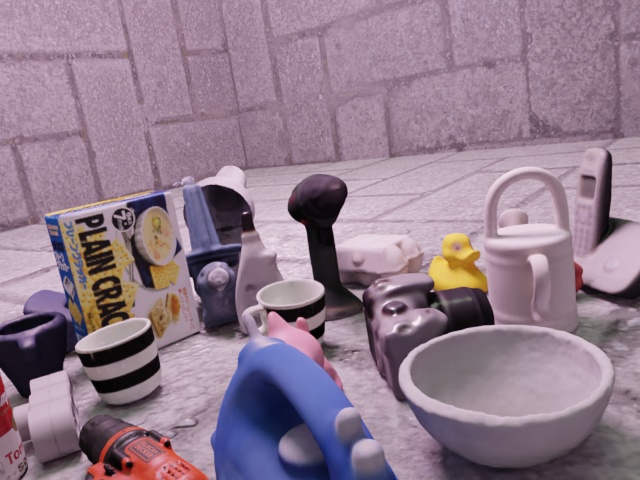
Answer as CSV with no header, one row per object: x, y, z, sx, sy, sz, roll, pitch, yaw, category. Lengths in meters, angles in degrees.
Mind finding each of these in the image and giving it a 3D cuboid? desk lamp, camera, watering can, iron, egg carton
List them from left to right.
-0.162,-0.025,1.055,0.118,0.214,0.203,-8,13,5,desk lamp
0.001,0.143,0.386,0.119,0.141,0.257,-15,14,-25,iron
0.091,0.034,0.953,0.149,0.069,0.107,2,17,39,egg carton
0.122,0.089,0.627,0.137,0.101,0.143,-10,13,-5,camera
0.242,0.010,0.678,0.101,0.194,0.172,-12,13,-11,watering can

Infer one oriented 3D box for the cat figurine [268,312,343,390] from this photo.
-0.023,0.119,0.556,0.067,0.118,0.128,-7,13,10,cat figurine

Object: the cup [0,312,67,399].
-0.350,0.149,0.704,0.092,0.095,0.117,-16,15,-26,cup

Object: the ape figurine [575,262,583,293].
0.304,0.035,0.755,0.077,0.092,0.076,-5,14,16,ape figurine

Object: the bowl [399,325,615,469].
0.151,0.134,0.470,0.167,0.075,0.167,-8,13,2,bowl

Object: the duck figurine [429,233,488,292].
0.202,0.031,0.852,0.078,0.086,0.104,-15,14,-25,duck figurine

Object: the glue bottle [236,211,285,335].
-0.086,0.044,0.798,0.078,0.173,0.037,-8,13,6,glue bottle

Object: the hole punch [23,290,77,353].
-0.381,0.117,0.871,0.101,0.091,0.108,-11,13,-8,hole punch

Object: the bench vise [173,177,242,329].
-0.165,0.012,0.888,0.122,0.220,0.206,-18,16,-34,bench vise

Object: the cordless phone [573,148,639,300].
0.383,-0.025,0.751,0.094,0.185,0.147,-12,13,-12,cordless phone

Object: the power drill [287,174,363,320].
0.008,0.003,0.833,0.076,0.208,0.229,-12,13,-13,power drill
